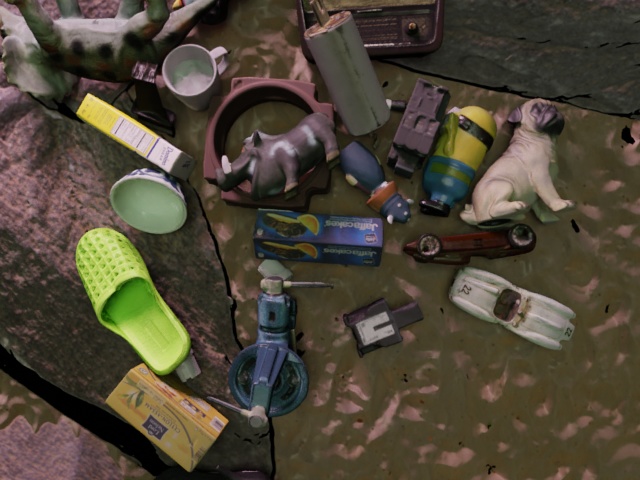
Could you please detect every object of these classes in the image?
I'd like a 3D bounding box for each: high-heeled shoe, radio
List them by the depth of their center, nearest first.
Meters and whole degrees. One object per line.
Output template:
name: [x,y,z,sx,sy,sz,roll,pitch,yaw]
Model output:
radio: [0.077,-0.352,0.848,0.230,0.073,0.131,-3,104,3]
high-heeled shoe: [-0.188,0.431,0.868,0.249,0.086,0.145,-31,119,19]

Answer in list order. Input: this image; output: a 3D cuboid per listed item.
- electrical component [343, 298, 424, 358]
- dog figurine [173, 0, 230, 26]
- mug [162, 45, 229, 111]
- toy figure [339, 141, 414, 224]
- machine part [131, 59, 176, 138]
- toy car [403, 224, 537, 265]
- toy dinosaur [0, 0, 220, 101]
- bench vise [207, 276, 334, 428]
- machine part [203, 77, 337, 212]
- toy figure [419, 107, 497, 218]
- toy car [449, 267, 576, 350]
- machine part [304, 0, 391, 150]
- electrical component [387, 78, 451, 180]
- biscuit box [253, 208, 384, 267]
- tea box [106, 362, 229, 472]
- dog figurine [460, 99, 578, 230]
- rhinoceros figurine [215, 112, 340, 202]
electrical component: [0.102,0.130,0.857,0.119,0.048,0.075,-26,88,1]
dog figurine: [-0.164,-0.455,0.863,0.219,0.108,0.191,-24,88,5]
mug: [-0.191,-0.258,0.856,0.081,0.107,0.109,42,82,1]
toy figure: [0.090,-0.088,0.862,0.064,0.058,0.154,-37,92,7]
machine part: [-0.267,-0.221,0.849,0.084,0.138,0.039,30,61,6]
toy car: [0.232,0.012,0.834,0.202,0.089,0.053,-7,84,1]
toy dinosaur: [-0.332,-0.309,0.839,0.405,0.192,0.131,3,50,-1]
bench vise: [-0.071,0.175,0.781,0.129,0.241,0.223,14,105,-1]
machine part: [-0.078,-0.150,0.858,0.202,0.087,0.201,5,88,2]
toy figure: [0.214,-0.122,0.846,0.089,0.082,0.180,19,85,-8]
toy car: [0.302,0.106,0.844,0.202,0.056,0.073,24,89,4]
machine part: [0.045,-0.247,0.811,0.079,0.079,0.243,-29,120,2]
electrical component: [0.149,-0.164,0.832,0.058,0.115,0.134,21,90,8]
biscuit box: [-0.002,-0.003,0.848,0.203,0.062,0.059,3,54,2]
tea box: [-0.236,0.270,0.846,0.170,0.098,0.068,37,89,5]
dog figurine: [0.297,-0.120,0.839,0.172,0.121,0.190,-5,76,-7]
rhinoceros figurine: [-0.059,-0.117,0.777,0.190,0.073,0.112,-28,88,1]
